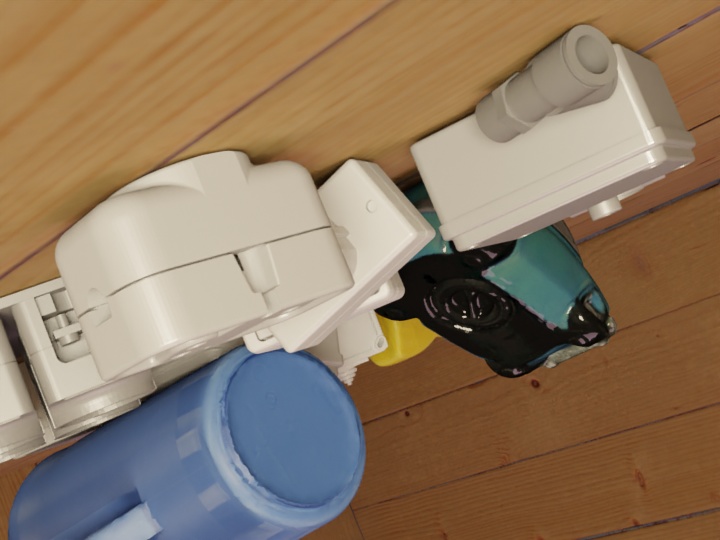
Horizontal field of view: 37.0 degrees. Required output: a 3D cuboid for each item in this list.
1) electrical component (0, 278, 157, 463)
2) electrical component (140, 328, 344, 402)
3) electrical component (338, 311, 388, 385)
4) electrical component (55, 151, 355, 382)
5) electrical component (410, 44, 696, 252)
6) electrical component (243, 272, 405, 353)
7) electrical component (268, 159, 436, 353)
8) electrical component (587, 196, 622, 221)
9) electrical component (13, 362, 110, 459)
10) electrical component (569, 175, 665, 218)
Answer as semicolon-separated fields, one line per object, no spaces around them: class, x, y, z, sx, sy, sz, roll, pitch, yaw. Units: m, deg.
electrical component;-0.171;0.058;0.556;0.105;0.060;0.186;-21;175;-19
electrical component;-0.086;0.051;0.707;0.109;0.056;0.109;13;151;-42
electrical component;-0.029;0.040;0.786;0.062;0.096;0.061;-20;177;-30
electrical component;-0.056;-0.005;0.388;0.095;0.059;0.054;-18;173;-43
electrical component;0.096;-0.057;0.519;0.109;0.056;0.109;-25;175;25
electrical component;-0.033;0.003;0.560;0.096;0.061;0.061;-23;175;9
electrical component;-0.019;-0.006;0.485;0.083;0.047;0.076;-43;169;15
electrical component;0.124;-0.059;0.594;0.048;0.062;0.048;-22;175;-2
electrical component;-0.204;0.089;0.761;0.078;0.057;0.113;-23;175;6
electrical component;0.194;-0.075;0.839;0.077;0.044;0.079;-24;175;18
